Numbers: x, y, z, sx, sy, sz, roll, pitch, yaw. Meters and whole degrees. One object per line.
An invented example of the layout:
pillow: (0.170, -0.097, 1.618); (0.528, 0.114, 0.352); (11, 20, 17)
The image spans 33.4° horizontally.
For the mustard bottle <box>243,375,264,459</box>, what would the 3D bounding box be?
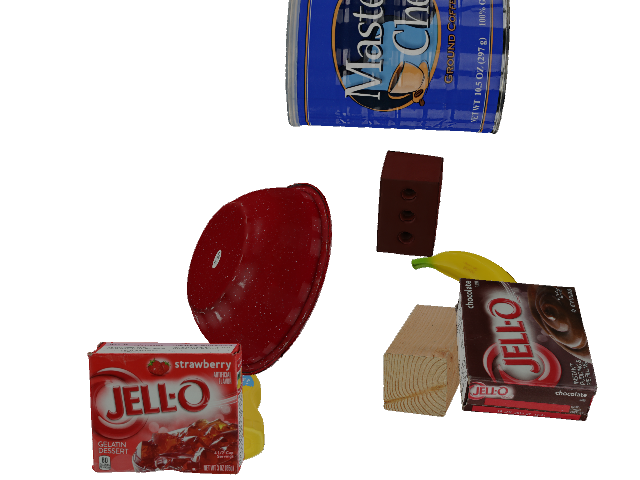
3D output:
mustard bottle: (-0.122, 0.200, 1.341); (0.096, 0.058, 0.191); (-3, 26, -4)

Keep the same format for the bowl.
bowl: (-0.059, 0.022, 0.836); (0.055, 0.162, 0.162); (22, -11, -29)

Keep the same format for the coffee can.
coffee can: (0.051, -0.126, 0.719); (0.140, 0.103, 0.103); (3, 0, 3)

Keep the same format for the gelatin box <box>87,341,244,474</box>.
gelatin box: (-0.091, 0.099, 0.630); (0.089, 0.073, 0.030); (0, 8, 4)

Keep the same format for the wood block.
wood block: (0.161, 0.172, 1.573); (0.091, 0.090, 0.205); (4, 17, 17)

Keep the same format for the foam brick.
foam brick: (0.080, -0.033, 0.957); (0.053, 0.078, 0.051); (6, 32, 9)

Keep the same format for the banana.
banana: (0.175, 0.059, 1.116); (0.069, 0.037, 0.198); (-36, 39, -8)

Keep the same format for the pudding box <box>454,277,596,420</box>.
pudding box: (0.146, 0.078, 0.781); (0.090, 0.039, 0.113); (5, 35, -1)
